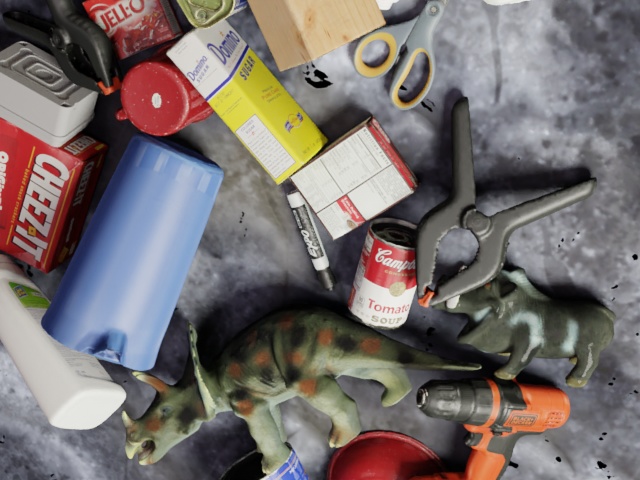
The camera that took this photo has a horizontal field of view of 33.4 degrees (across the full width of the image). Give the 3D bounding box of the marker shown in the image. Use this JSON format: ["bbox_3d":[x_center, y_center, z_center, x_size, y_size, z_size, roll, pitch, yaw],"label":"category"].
[{"bbox_3d":[-0.008,0.001,1.189,0.020,0.020,0.121,-14,105,23],"label":"marker"}]

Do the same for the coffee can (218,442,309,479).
[{"bbox_3d":[-0.048,0.330,1.286,0.103,0.102,0.140,-22,102,25],"label":"coffee can"}]

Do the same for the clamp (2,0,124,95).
[{"bbox_3d":[-0.282,-0.222,1.168,0.171,0.039,0.120,56,141,0],"label":"clamp"}]

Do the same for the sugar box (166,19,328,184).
[{"bbox_3d":[-0.073,-0.148,1.111,0.048,0.093,0.176,-36,97,26],"label":"sugar box"}]

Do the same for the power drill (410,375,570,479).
[{"bbox_3d":[0.159,0.226,1.158,0.184,0.057,0.188,9,125,-24],"label":"power drill"}]

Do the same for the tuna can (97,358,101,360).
[{"bbox_3d":[-0.260,0.103,1.308,0.086,0.033,0.086,7,113,16],"label":"tuna can"}]

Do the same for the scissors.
[{"bbox_3d":[0.094,-0.229,1.064,0.096,0.016,0.202,20,115,11],"label":"scissors"}]

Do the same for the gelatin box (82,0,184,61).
[{"bbox_3d":[-0.203,-0.240,1.154,0.089,0.030,0.073,-17,104,24],"label":"gelatin box"}]

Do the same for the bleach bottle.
[{"bbox_3d":[-0.330,0.102,1.234,0.068,0.102,0.251,-44,66,9],"label":"bleach bottle"}]

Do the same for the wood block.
[{"bbox_3d":[-0.031,-0.280,1.028,0.206,0.090,0.091,65,158,-12],"label":"wood block"}]

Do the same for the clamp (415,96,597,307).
[{"bbox_3d":[0.153,-0.029,1.081,0.164,0.036,0.210,40,95,5],"label":"clamp"}]

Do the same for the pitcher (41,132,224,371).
[{"bbox_3d":[-0.203,0.008,1.178,0.149,0.144,0.243,27,96,25],"label":"pitcher"}]

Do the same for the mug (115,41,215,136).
[{"bbox_3d":[-0.171,-0.156,1.147,0.117,0.081,0.093,-18,104,24],"label":"mug"}]

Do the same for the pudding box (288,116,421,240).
[{"bbox_3d":[0.036,-0.064,1.138,0.114,0.039,0.090,-32,97,25],"label":"pudding box"}]

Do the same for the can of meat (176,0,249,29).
[{"bbox_3d":[-0.113,-0.272,1.080,0.058,0.083,0.102,-26,100,26],"label":"can of meat"}]

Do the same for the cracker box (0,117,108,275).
[{"bbox_3d":[-0.376,-0.081,1.253,0.214,0.072,0.164,28,118,6],"label":"cracker box"}]

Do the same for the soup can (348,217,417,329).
[{"bbox_3d":[0.073,0.036,1.147,0.068,0.068,0.102,20,116,11],"label":"soup can"}]

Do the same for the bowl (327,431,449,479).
[{"bbox_3d":[0.078,0.310,1.262,0.162,0.055,0.162,7,113,16],"label":"bowl"}]

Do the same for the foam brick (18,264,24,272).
[{"bbox_3d":[-0.407,0.068,1.334,0.051,0.053,0.078,16,114,12],"label":"foam brick"}]
